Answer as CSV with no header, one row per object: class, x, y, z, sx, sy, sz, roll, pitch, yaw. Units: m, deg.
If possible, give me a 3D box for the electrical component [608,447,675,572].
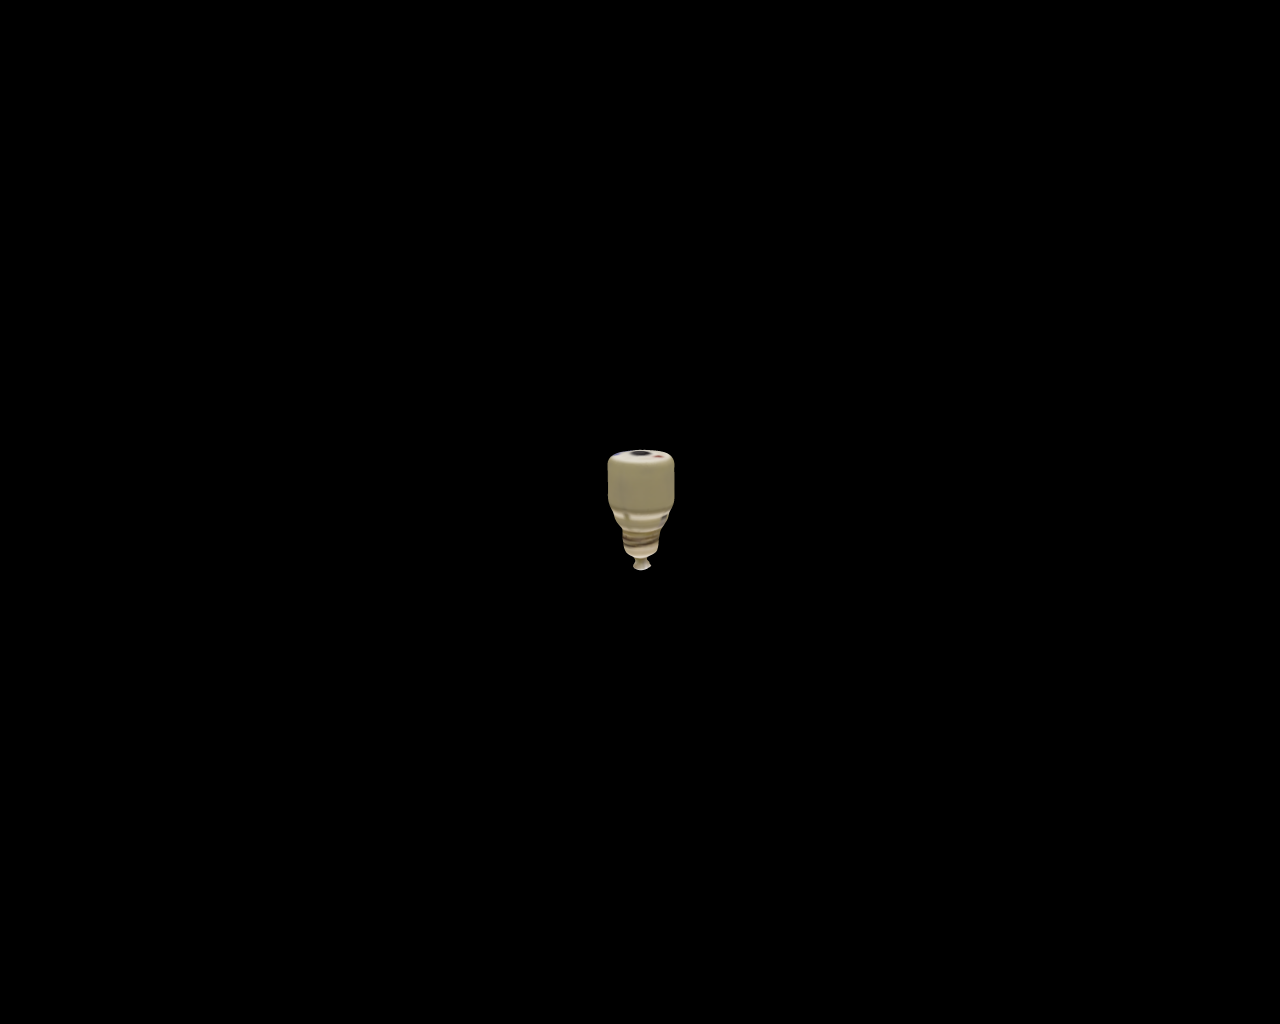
electrical component,0.001,-0.003,0.650,0.040,0.078,0.040,0,16,0
